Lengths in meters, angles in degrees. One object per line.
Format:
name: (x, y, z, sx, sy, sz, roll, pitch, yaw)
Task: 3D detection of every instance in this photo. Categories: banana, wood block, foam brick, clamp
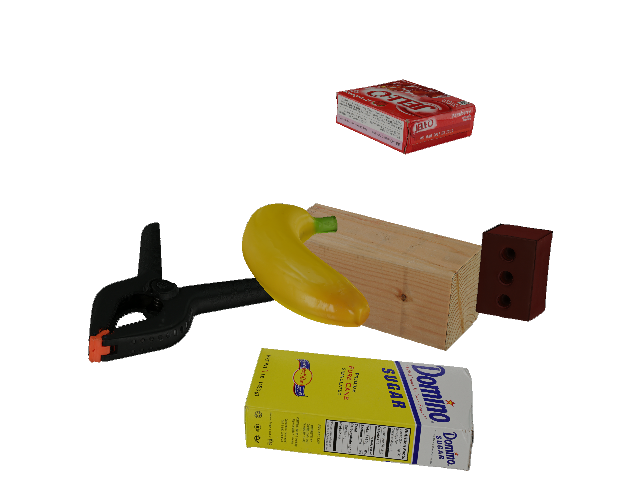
banana: (-0.015, 0.008, 0.672, 0.069, 0.037, 0.198, -4, 18, -3)
wood block: (0.062, 0.036, 1.154, 0.206, 0.091, 0.090, 16, 28, 26)
foam brick: (0.177, 0.029, 0.973, 0.053, 0.078, 0.051, 9, 15, 26)
clamp: (-0.159, 0.051, 1.025, 0.165, 0.036, 0.209, 26, 35, 25)

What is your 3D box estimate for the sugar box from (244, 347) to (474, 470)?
sugar box: (0.032, 0.132, 0.852, 0.176, 0.048, 0.093, 3, 25, 5)

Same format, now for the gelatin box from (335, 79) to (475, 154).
gelatin box: (0.067, -0.102, 0.854, 0.073, 0.030, 0.089, -16, 30, -34)
